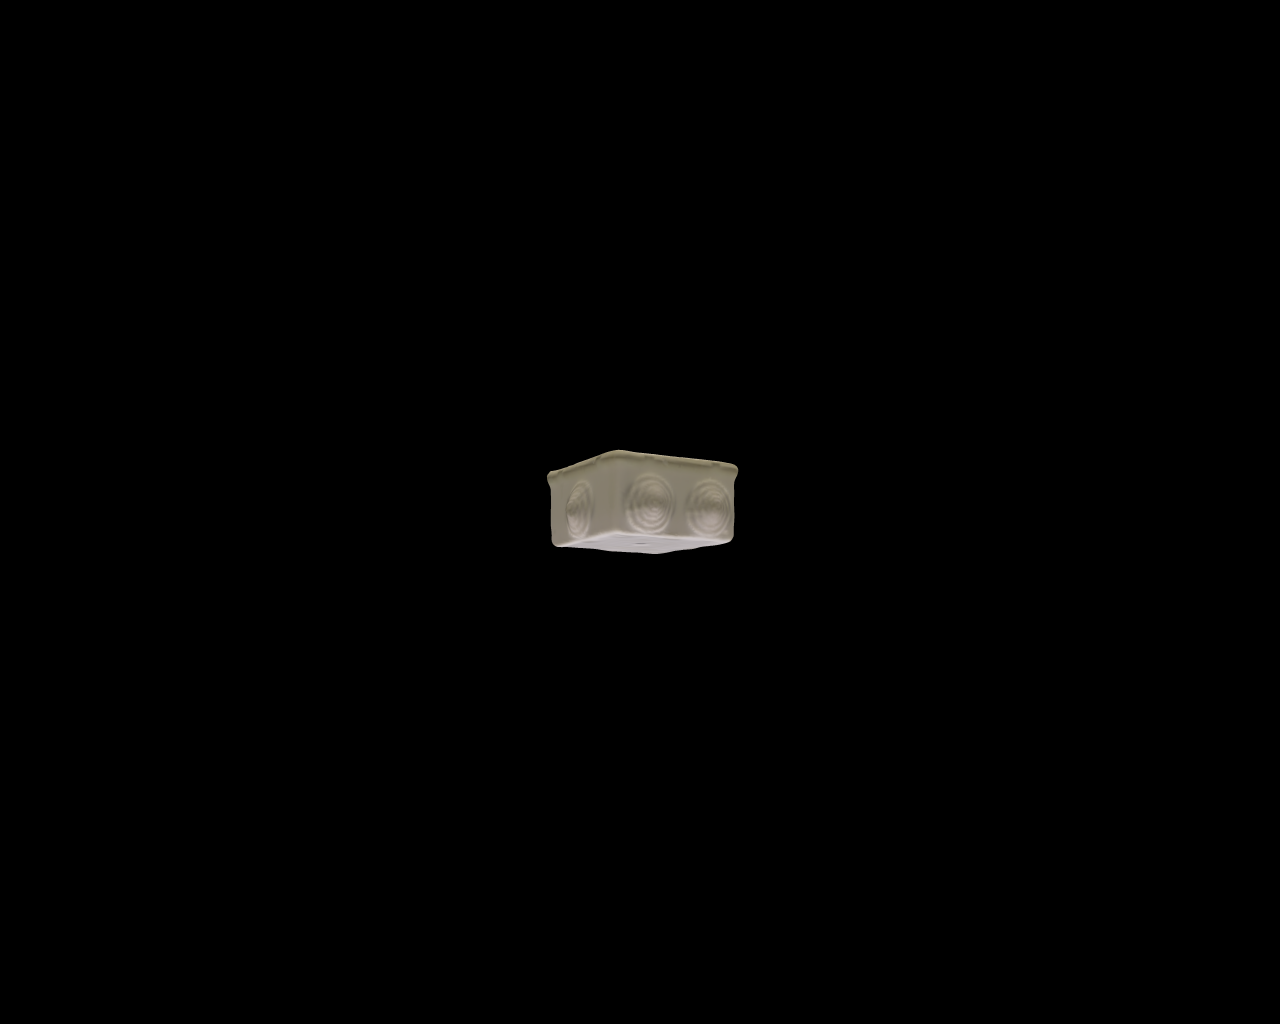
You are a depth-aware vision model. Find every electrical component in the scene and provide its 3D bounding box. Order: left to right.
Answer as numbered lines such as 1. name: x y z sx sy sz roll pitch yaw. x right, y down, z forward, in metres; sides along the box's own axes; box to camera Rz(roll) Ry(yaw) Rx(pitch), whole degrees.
1. electrical component: 0.001 -0.003 0.650 0.100 0.048 0.099 5 -10 -32
